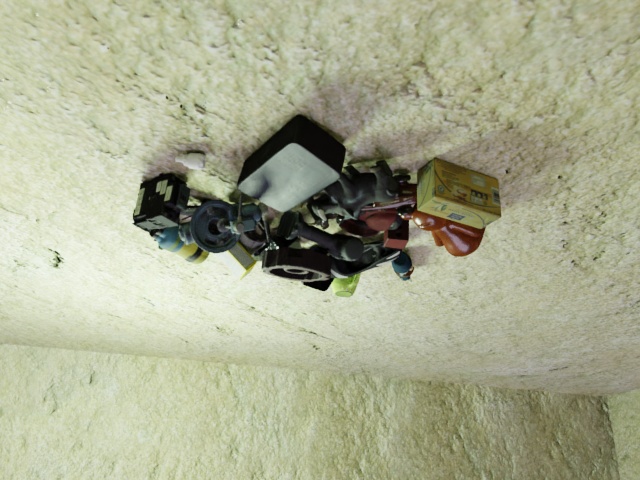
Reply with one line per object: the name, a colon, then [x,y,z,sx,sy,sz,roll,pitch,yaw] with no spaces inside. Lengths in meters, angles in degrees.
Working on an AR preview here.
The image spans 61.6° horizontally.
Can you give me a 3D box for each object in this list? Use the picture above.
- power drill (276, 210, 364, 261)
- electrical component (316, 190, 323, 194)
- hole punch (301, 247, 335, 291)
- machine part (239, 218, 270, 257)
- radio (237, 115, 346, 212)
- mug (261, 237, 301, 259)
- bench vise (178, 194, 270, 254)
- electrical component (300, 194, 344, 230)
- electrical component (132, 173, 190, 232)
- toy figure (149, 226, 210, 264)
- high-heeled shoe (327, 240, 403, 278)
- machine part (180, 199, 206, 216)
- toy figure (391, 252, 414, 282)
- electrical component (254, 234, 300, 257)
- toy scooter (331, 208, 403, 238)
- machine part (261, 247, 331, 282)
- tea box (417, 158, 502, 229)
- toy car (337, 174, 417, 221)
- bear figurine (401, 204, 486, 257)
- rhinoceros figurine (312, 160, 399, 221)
power drill: [-0.003,-0.004,1.357,0.207,0.086,0.232,29,175,-23]
electrical component: [-0.019,-0.128,1.198,0.063,0.021,0.094,25,149,-37]
hole punch: [-0.008,0.073,1.567,0.142,0.092,0.115,25,105,-39]
machine part: [-0.192,0.001,1.443,0.079,0.079,0.243,12,154,-16]
radio: [-0.059,-0.145,1.090,0.131,0.073,0.230,28,148,-26]
mug: [-0.109,0.038,1.508,0.107,0.081,0.109,2,155,-11]
bench vise: [-0.197,-0.037,1.217,0.223,0.128,0.241,-6,-175,-26]
electrical component: [0.000,-0.069,1.242,0.078,0.102,0.045,-25,155,5]
electrical component: [-0.361,-0.086,1.235,0.134,0.115,0.058,-9,154,31]
toy figure: [-0.382,0.006,1.467,0.082,0.089,0.180,-7,156,38]
high-heeled shoe: [0.100,0.052,1.448,0.249,0.086,0.145,-18,178,-8]
machine part: [-0.320,-0.075,1.327,0.139,0.039,0.084,0,163,-28]
toy figure: [0.244,0.080,1.564,0.058,0.064,0.154,-37,155,-1]
electrical component: [-0.114,0.015,1.414,0.048,0.119,0.075,47,146,0]
toy scooter: [0.102,-0.056,1.278,0.135,0.075,0.184,18,157,-24]
machine part: [-0.057,0.062,1.354,0.179,0.056,0.179,5,166,1]
tea box: [0.291,-0.095,1.129,0.169,0.098,0.068,15,152,-19]
toy car: [0.116,-0.091,1.172,0.202,0.089,0.053,-3,-167,19]
bear figurine: [0.288,-0.050,1.242,0.195,0.132,0.120,38,141,-23]
rhinoceros figurine: [0.071,-0.099,1.124,0.190,0.073,0.112,-14,107,23]
